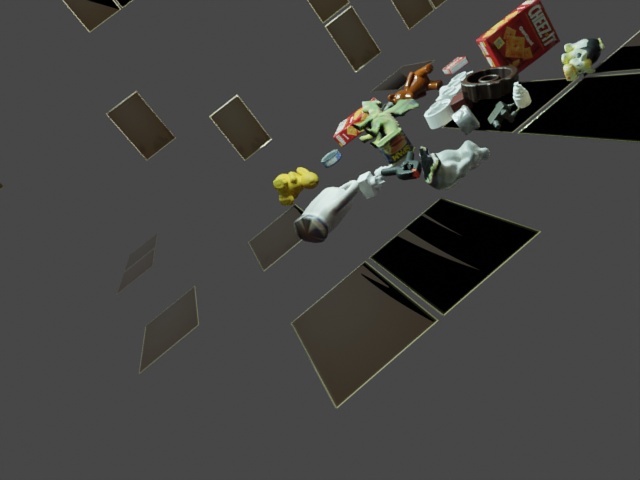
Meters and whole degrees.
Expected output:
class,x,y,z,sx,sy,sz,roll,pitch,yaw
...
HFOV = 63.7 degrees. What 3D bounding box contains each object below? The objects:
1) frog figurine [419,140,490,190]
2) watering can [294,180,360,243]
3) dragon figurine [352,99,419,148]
class,x,y,z,sx,sy,sz,roll,pitch,yaw
frog figurine,0.345,-0.190,1.308,0.159,0.122,0.138,-4,7,-10
watering can,0.005,-0.081,1.608,0.228,0.103,0.344,-49,10,-26
dragon figurine,0.267,-0.455,1.928,0.244,0.120,0.415,-44,38,-9
